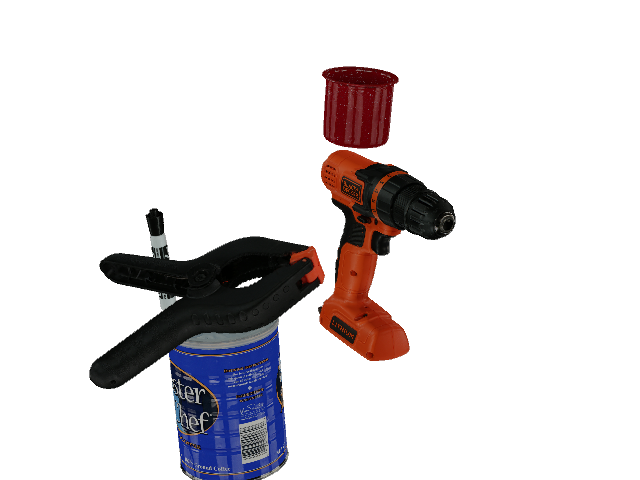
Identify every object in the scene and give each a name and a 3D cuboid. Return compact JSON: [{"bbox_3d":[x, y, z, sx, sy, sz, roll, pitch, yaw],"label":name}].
[{"bbox_3d":[-0.084,0.045,0.737,0.172,0.120,0.039,-11,-41,15],"label":"clamp"},{"bbox_3d":[0.059,0.018,1.043,0.057,0.188,0.185,-7,23,-31],"label":"power drill"},{"bbox_3d":[0.052,-0.165,1.313,0.093,0.081,0.117,17,26,28],"label":"mug"},{"bbox_3d":[-0.176,0.021,1.184,0.020,0.121,0.020,-4,25,2],"label":"marker"},{"bbox_3d":[-0.085,0.137,0.979,0.103,0.140,0.103,-3,17,1],"label":"coffee can"}]
